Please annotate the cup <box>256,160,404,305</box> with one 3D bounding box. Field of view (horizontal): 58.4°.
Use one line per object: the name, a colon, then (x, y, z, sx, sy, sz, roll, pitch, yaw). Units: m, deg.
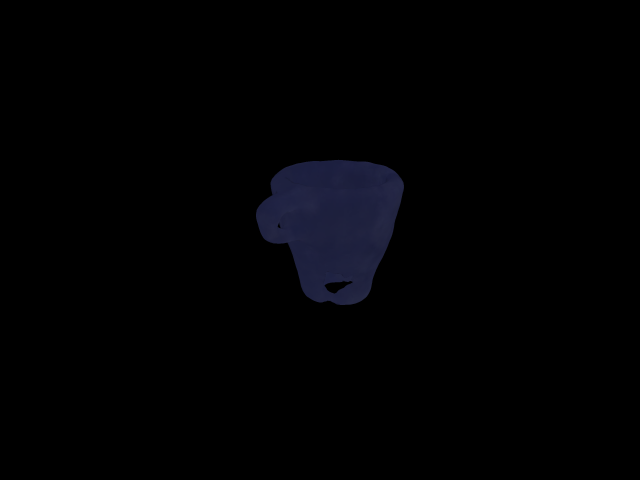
cup: (0.004, 0.001, 0.400, 0.091, 0.095, 0.118, 17, 28, 37)
